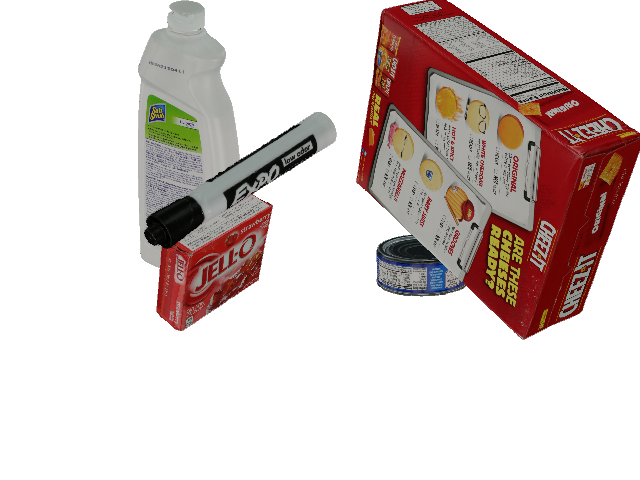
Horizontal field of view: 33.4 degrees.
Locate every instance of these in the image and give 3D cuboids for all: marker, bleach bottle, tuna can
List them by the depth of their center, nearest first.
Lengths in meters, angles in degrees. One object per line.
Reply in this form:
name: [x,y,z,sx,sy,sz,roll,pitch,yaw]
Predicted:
marker: [-0.039,-0.031,0.536,0.120,0.020,0.020,-35,21,-32]
bleach bottle: [-0.113,-0.087,0.951,0.103,0.251,0.068,14,34,14]
tuna can: [0.094,0.021,0.979,0.086,0.034,0.086,-3,17,1]

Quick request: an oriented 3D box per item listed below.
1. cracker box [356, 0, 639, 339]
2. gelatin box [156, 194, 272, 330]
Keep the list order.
cracker box: [0.122,-0.059,0.794,0.072,0.164,0.214,-20,46,-29]
gelatin box: [-0.076,0.014,0.767,0.030,0.073,0.089,33,42,23]
